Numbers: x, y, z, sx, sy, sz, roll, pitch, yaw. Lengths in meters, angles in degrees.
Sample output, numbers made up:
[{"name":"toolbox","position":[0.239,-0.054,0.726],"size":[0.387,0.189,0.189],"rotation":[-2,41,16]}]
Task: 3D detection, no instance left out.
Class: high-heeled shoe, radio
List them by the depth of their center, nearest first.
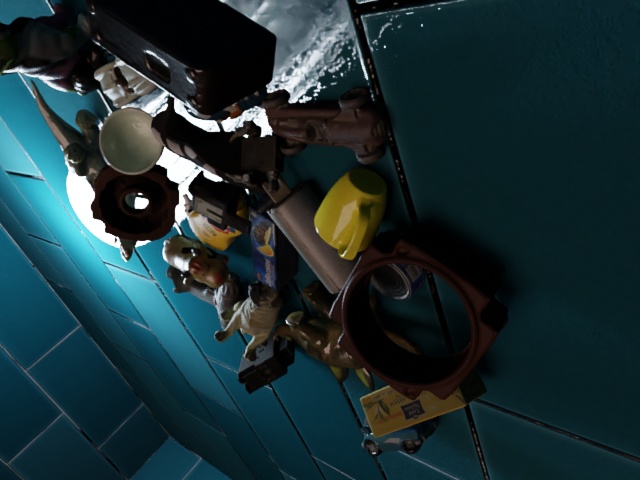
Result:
[{"name":"radio","position":[-0.181,-0.261,0.690],"size":[0.230,0.131,0.073],"rotation":[34,144,16]},{"name":"high-heeled shoe","position":[-0.188,-0.135,0.896],"size":[0.249,0.086,0.145],"rotation":[45,152,7]}]

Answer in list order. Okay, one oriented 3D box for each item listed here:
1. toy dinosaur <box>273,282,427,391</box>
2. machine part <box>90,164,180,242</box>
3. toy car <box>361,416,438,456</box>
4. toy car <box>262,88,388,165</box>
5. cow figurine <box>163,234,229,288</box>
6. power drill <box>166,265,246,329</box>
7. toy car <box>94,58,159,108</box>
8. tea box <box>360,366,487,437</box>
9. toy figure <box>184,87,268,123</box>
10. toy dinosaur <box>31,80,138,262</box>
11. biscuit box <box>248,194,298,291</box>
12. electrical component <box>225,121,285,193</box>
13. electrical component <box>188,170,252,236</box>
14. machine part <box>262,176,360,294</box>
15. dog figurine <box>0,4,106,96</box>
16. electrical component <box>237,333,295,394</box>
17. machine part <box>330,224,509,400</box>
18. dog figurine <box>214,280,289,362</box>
[{"name":"toy dinosaur","position":[0.025,0.183,0.999],"size":[0.472,0.105,0.198],"rotation":[5,135,51]},{"name":"machine part","position":[-0.369,-0.081,1.081],"size":[0.056,0.179,0.179],"rotation":[-109,-4,-59]},{"name":"toy car","position":[0.145,0.359,1.066],"size":[0.162,0.109,0.103],"rotation":[-24,91,47]},{"name":"toy car","position":[-0.002,-0.148,0.697],"size":[0.202,0.053,0.089],"rotation":[13,139,39]},{"name":"cow figurine","position":[-0.258,0.042,1.115],"size":[0.195,0.085,0.127],"rotation":[25,-179,39]},{"name":"power drill","position":[-0.258,0.111,1.262],"size":[0.207,0.086,0.231],"rotation":[22,145,19]},{"name":"toy car","position":[-0.324,-0.273,0.907],"size":[0.202,0.056,0.073],"rotation":[-1,127,48]},{"name":"tea box","position":[0.161,0.244,0.844],"size":[0.169,0.098,0.068],"rotation":[-34,69,31]},{"name":"toy figure","position":[-0.138,-0.203,0.781],"size":[0.155,0.058,0.064],"rotation":[5,154,43]},{"name":"toy dinosaur","position":[-0.492,-0.153,1.188],"size":[0.404,0.131,0.192],"rotation":[56,146,-7]},{"name":"biscuit box","position":[-0.080,0.006,0.948],"size":[0.059,0.063,0.202],"rotation":[32,146,22]},{"name":"electrical component","position":[-0.095,-0.123,0.792],"size":[0.078,0.045,0.102],"rotation":[6,88,29]},{"name":"electrical component","position":[-0.159,-0.057,0.889],"size":[0.119,0.048,0.074],"rotation":[23,142,8]},{"name":"machine part","position":[-0.002,-0.003,0.837],"size":[0.243,0.079,0.079],"rotation":[51,147,-12]},{"name":"dog figurine","position":[-0.492,-0.303,0.912],"size":[0.109,0.219,0.191],"rotation":[34,146,22]},{"name":"electrical component","position":[-0.119,0.272,1.228],"size":[0.058,0.134,0.115],"rotation":[54,-170,-20]},{"name":"machine part","position":[0.129,0.099,0.724],"size":[0.202,0.087,0.200],"rotation":[36,120,16]},{"name":"dog figurine","position":[-0.116,0.131,1.122],"size":[0.121,0.172,0.190],"rotation":[30,112,-15]}]
